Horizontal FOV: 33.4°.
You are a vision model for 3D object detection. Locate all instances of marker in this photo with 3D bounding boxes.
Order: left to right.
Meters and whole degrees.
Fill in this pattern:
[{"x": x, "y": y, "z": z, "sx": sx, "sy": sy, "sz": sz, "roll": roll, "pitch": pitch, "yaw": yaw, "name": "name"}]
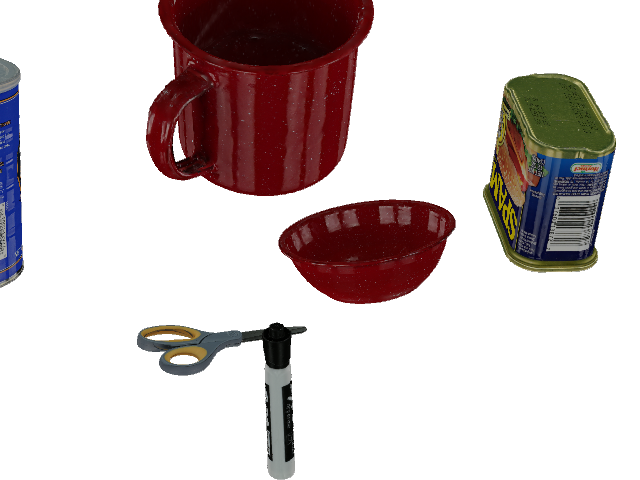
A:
[{"x": -0.027, "y": 0.106, "z": 0.700, "sx": 0.020, "sy": 0.121, "sz": 0.020, "roll": 0, "pitch": 31, "yaw": 0, "name": "marker"}]

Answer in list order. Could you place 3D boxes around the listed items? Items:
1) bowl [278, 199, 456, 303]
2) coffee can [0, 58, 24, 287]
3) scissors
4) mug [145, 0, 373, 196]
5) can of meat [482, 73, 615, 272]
[{"x": 0.045, "y": 0.014, "z": 0.972, "sx": 0.162, "sy": 0.055, "sz": 0.162, "roll": -8, "pitch": 20, "yaw": 3, "name": "bowl"}, {"x": -0.251, "y": -0.046, "z": 0.709, "sx": 0.103, "sy": 0.140, "sz": 0.103, "roll": 4, "pitch": 22, "yaw": -2, "name": "coffee can"}, {"x": -0.101, "y": 0.119, "z": 1.186, "sx": 0.201, "sy": 0.016, "sz": 0.096, "roll": 3, "pitch": 26, "yaw": -16, "name": "scissors"}, {"x": -0.033, "y": -0.068, "z": 0.483, "sx": 0.093, "sy": 0.081, "sz": 0.117, "roll": 31, "pitch": 53, "yaw": 22, "name": "mug"}, {"x": 0.139, "y": -0.044, "z": 0.653, "sx": 0.057, "sy": 0.084, "sz": 0.102, "roll": -1, "pitch": 35, "yaw": -5, "name": "can of meat"}]
